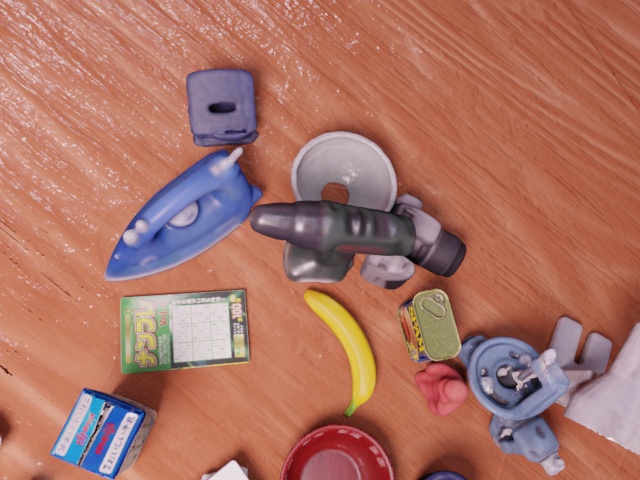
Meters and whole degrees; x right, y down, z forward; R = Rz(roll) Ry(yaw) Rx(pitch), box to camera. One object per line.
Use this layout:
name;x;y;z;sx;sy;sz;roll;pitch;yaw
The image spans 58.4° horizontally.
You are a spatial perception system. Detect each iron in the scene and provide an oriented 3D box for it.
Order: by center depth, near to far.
iron;-0.202;-0.038;0.807;0.259;0.141;0.118;-41;85;-19

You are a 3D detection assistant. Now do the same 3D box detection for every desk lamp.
desk lamp;0.412;0.204;0.830;0.118;0.213;0.203;28;70;-3

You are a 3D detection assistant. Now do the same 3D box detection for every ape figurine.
ape figurine;0.187;0.220;0.842;0.076;0.092;0.078;15;72;-7

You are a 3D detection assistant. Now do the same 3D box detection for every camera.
camera;0.153;0.014;0.890;0.137;0.100;0.143;28;70;-3

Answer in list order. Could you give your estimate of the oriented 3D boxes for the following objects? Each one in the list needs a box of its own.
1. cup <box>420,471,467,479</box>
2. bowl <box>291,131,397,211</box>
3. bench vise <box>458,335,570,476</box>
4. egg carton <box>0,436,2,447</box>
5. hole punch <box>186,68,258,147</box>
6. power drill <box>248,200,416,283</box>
cup;0.163;0.377;0.790;0.092;0.095;0.118;-3;75;-13
bowl;0.033;-0.082;0.906;0.167;0.074;0.167;3;74;-11
bench vise;0.299;0.218;0.799;0.122;0.219;0.207;-42;86;-19
egg carton;-0.479;0.261;0.700;0.150;0.069;0.107;-38;85;-19
hole punch;-0.151;-0.205;0.893;0.109;0.091;0.101;-7;76;-14
power drill;0.007;0.003;0.805;0.230;0.208;0.075;1;74;-12
